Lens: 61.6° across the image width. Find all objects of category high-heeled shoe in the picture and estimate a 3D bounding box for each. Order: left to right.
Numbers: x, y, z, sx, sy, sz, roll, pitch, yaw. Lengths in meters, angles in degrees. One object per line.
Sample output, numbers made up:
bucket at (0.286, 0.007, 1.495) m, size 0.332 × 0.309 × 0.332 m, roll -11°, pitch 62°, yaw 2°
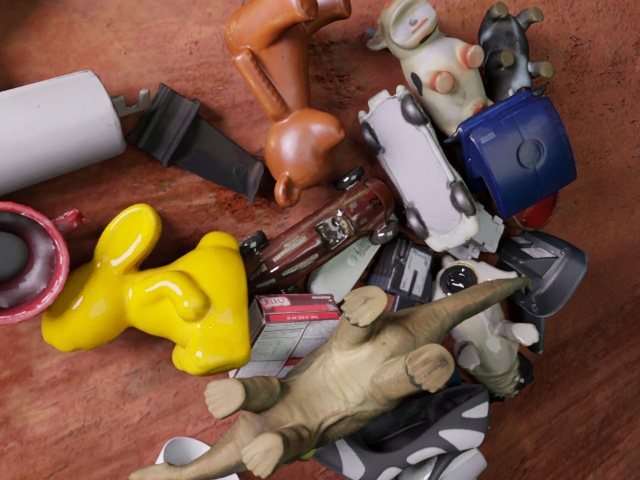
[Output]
high-heeled shoe at (0.085, 0.204, 0.626) m, size 0.248 × 0.086 × 0.145 m, roll 25°, pitch 92°, yaw -19°

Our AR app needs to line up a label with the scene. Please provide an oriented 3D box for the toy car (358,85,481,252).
toy car at (0.114, -0.083, 0.622) m, size 0.201 × 0.073 × 0.056 m, roll 63°, pitch 23°, yaw 8°

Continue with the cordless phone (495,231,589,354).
cordless phone at (0.299, 0.087, 0.737) m, size 0.089 × 0.147 × 0.184 m, roll -10°, pitch 106°, yaw -2°

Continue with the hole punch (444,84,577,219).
hole punch at (0.229, -0.101, 0.631) m, size 0.142 × 0.092 × 0.115 m, roll -28°, pitch 130°, yaw -3°

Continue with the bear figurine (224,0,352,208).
bear figurine at (-0.017, -0.143, 0.539) m, size 0.120 × 0.132 × 0.195 m, roll -35°, pitch 106°, yaw -55°

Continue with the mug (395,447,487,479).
mug at (0.157, 0.307, 0.709) m, size 0.107 × 0.081 × 0.109 m, roll -36°, pitch 118°, yaw -13°

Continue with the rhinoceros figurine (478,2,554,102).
rhinoceros figurine at (0.239, -0.212, 0.702) m, size 0.073 × 0.112 × 0.190 m, roll 2°, pitch 80°, yaw -15°

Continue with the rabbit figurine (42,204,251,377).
rabbit figurine at (-0.154, 0.050, 0.480) m, size 0.173 × 0.122 × 0.162 m, roll -4°, pitch 93°, yaw -16°

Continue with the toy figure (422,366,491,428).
toy figure at (0.173, 0.198, 0.716) m, size 0.154 × 0.058 × 0.064 m, roll 49°, pitch 48°, yaw -21°

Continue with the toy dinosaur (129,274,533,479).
toy dinosaur at (0.047, 0.123, 0.528) m, size 0.471 × 0.198 × 0.105 m, roll -24°, pitch 69°, yaw -12°

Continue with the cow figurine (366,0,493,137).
cow figurine at (0.133, -0.208, 0.636) m, size 0.085 × 0.127 × 0.194 m, roll -44°, pitch 132°, yaw 1°

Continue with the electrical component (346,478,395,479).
electrical component at (0.063, 0.325, 0.668) m, size 0.078 × 0.045 × 0.102 m, roll 3°, pitch 92°, yaw -30°

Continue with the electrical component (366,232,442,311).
electrical component at (0.101, 0.054, 0.668) m, size 0.075 × 0.048 × 0.119 m, roll 17°, pitch 85°, yaw -31°

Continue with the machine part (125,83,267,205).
machine part at (-0.114, -0.090, 0.536) m, size 0.138 × 0.039 × 0.084 m, roll 34°, pitch 71°, yaw -27°

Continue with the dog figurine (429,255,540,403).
dog figurine at (0.217, 0.122, 0.734) m, size 0.190 × 0.121 × 0.172 m, roll 57°, pitch 21°, yaw -57°

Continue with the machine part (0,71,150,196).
machine part at (-0.252, -0.077, 0.431) m, size 0.243 × 0.079 × 0.079 m, roll -28°, pitch 107°, yaw -28°

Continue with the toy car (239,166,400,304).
toy car at (-0.001, -0.002, 0.582) m, size 0.202 × 0.053 × 0.089 m, roll -33°, pitch 98°, yaw -17°
